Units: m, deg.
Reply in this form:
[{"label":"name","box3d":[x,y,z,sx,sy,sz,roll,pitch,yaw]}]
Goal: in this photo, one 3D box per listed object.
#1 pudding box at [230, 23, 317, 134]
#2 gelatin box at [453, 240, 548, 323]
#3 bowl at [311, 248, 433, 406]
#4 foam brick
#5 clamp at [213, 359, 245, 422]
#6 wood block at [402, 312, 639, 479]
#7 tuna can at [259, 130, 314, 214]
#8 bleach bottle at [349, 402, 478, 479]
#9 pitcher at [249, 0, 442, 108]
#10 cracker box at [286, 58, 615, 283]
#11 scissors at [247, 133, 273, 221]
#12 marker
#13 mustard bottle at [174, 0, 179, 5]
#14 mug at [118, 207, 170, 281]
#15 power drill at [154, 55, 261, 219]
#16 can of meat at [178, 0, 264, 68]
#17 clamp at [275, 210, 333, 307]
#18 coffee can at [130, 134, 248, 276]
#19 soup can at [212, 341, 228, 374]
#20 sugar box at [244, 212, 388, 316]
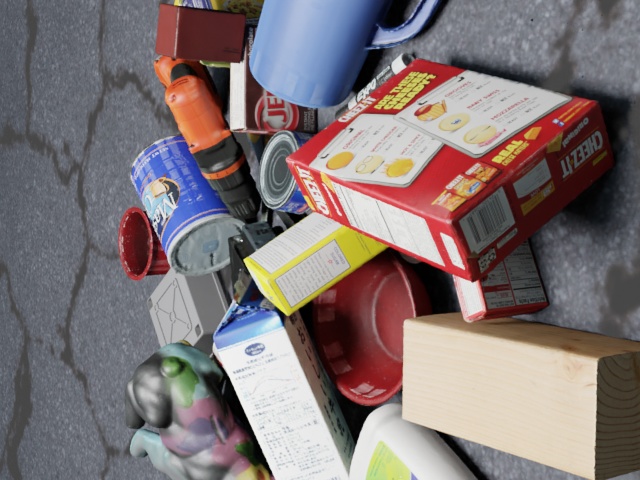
[{"label":"pudding box","box3d":[-0.050,-0.169,1.134,0.039,0.089,0.113,0,91,55]},{"label":"gelatin box","box3d":[0.144,0.021,0.892,0.030,0.073,0.089,-32,67,51]},{"label":"bowl","box3d":[0.059,0.076,1.027,0.162,0.055,0.162,4,95,54]},{"label":"foam brick","box3d":[-0.123,-0.211,1.091,0.051,0.078,0.053,26,112,54]},{"label":"clamp","box3d":[-0.135,0.224,1.317,0.210,0.036,0.165,-52,56,38]},{"label":"wood block","box3d":[0.166,0.117,0.854,0.206,0.090,0.091,7,98,53]},{"label":"tuna can","box3d":[-0.030,-0.071,1.113,0.086,0.033,0.086,-20,66,55]},{"label":"bleach bottle","box3d":[0.127,0.256,0.941,0.251,0.067,0.103,41,126,42]},{"label":"pitcher","box3d":[0.024,-0.245,1.011,0.149,0.144,0.243,-113,35,-45]},{"label":"cracker box","box3d":[0.101,-0.064,0.870,0.214,0.164,0.072,25,148,51]},{"label":"scissors","box3d":[-0.069,-0.078,1.229,0.096,0.016,0.202,41,124,47]},{"label":"marker","box3d":[0.052,-0.146,1.056,0.121,0.020,0.020,-36,63,49]},{"label":"mustard bottle","box3d":[-0.124,-0.328,1.253,0.096,0.058,0.192,46,127,47]},{"label":"mug","box3d":[-0.206,0.008,1.366,0.117,0.081,0.093,-38,62,48]},{"label":"power drill","box3d":[-0.128,-0.131,1.215,0.184,0.057,0.188,66,177,-35]},{"label":"can of meat","box3d":[-0.098,-0.241,1.189,0.058,0.101,0.084,-37,65,47]},{"label":"clamp","box3d":[-0.007,0.001,1.131,0.120,0.039,0.171,-30,61,58]},{"label":"coffee can","box3d":[-0.156,-0.042,1.277,0.140,0.102,0.103,60,136,33]},{"label":"soup can","box3d":[-0.069,0.139,1.198,0.102,0.068,0.068,42,124,45]},{"label":"sugar box","box3d":[0.021,-0.005,0.969,0.048,0.176,0.093,62,170,-19]}]
